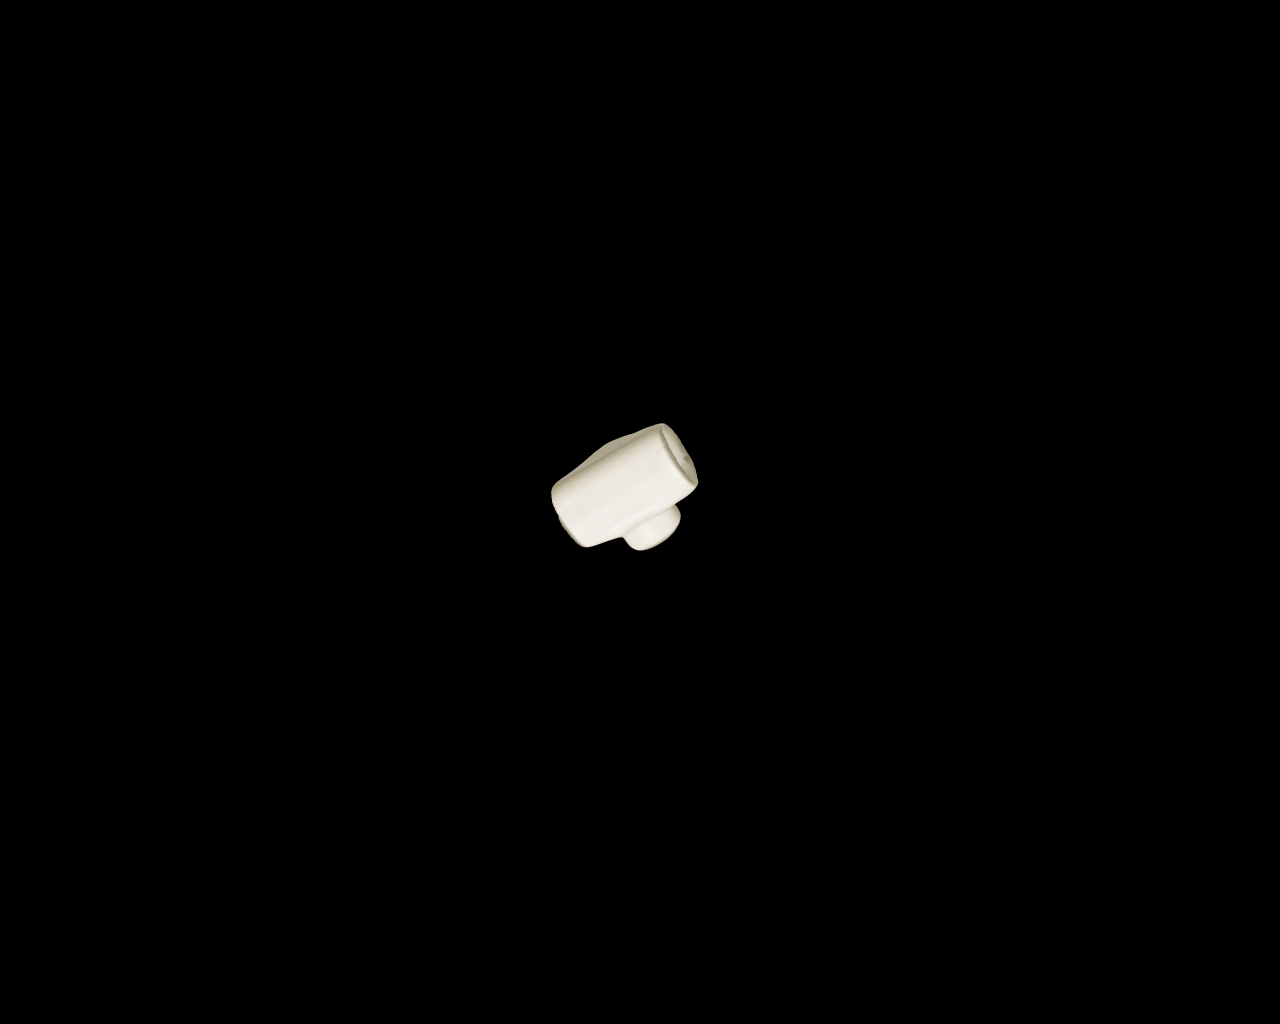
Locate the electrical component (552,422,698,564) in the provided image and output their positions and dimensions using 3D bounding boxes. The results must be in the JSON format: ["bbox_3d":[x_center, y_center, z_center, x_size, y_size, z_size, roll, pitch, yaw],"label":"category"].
[{"bbox_3d":[0.001,-0.003,0.650,0.077,0.079,0.043,-30,23,14],"label":"electrical component"}]
